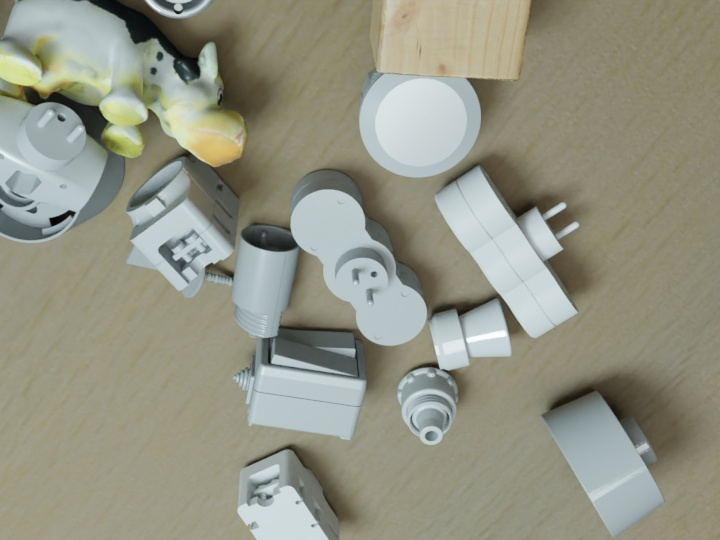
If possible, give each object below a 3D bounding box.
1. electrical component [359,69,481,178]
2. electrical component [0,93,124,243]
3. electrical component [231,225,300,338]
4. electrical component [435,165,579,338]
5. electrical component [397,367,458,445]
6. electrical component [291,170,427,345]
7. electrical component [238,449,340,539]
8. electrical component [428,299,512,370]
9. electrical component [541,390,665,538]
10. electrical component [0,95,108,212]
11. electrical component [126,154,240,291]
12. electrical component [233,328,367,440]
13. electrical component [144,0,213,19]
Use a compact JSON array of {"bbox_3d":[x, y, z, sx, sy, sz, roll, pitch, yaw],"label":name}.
[{"bbox_3d":[0.038,-0.107,0.724,0.080,0.051,0.080,-2,117,-3],"label":"electrical component"},{"bbox_3d":[-0.220,-0.069,0.733,0.099,0.064,0.099,4,113,9],"label":"electrical component"},{"bbox_3d":[-0.071,0.013,0.783,0.043,0.043,0.081,8,116,-8],"label":"electrical component"},{"bbox_3d":[0.121,-0.021,0.773,0.074,0.052,0.138,-33,115,12],"label":"electrical component"},{"bbox_3d":[0.053,0.109,0.829,0.048,0.062,0.048,0,119,0],"label":"electrical component"},{"bbox_3d":[0.000,0.000,0.764,0.052,0.073,0.138,-30,115,11],"label":"electrical component"},{"bbox_3d":[-0.057,0.196,0.870,0.050,0.055,0.089,-25,116,9],"label":"electrical component"},{"bbox_3d":[0.083,0.049,0.811,0.055,0.045,0.045,-14,117,3],"label":"electrical component"},{"bbox_3d":[0.194,0.145,0.835,0.060,0.108,0.108,-31,115,5],"label":"electrical component"},{"bbox_3d":[-0.191,-0.076,0.651,0.077,0.043,0.079,27,150,-26],"label":"electrical component"},{"bbox_3d":[-0.120,-0.038,0.727,0.050,0.089,0.055,-35,114,13],"label":"electrical component"},{"bbox_3d":[-0.046,0.080,0.808,0.096,0.061,0.061,9,116,-8],"label":"electrical component"},{"bbox_3d":[-0.114,-0.184,0.672,0.055,0.047,0.055,-3,109,-8],"label":"electrical component"}]
